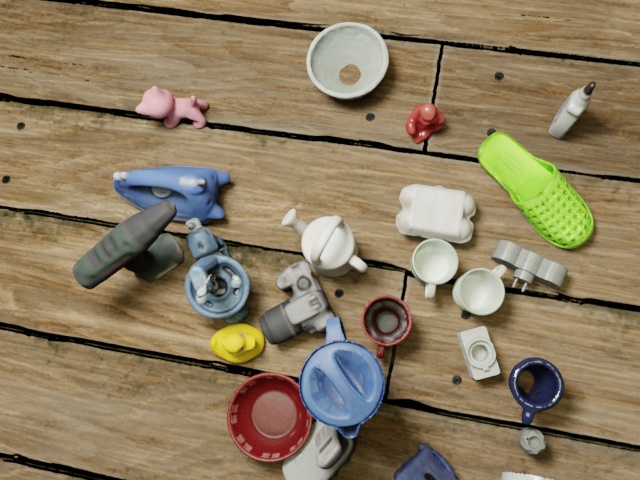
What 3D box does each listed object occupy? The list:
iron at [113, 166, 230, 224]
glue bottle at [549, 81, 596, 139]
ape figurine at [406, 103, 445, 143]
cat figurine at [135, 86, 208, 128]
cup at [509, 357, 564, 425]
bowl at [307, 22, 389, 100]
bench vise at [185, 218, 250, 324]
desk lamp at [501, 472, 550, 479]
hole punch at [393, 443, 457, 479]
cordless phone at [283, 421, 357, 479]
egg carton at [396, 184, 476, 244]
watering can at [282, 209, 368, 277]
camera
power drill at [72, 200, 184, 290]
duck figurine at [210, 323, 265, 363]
[{"bbox_3d":[-0.319,-0.109,1.143,0.258,0.141,0.119,6,80,7],"label":"iron"},{"bbox_3d":[0.480,-0.253,1.073,0.037,0.173,0.078,29,84,11],"label":"glue bottle"},{"bbox_3d":[0.211,-0.243,1.140,0.077,0.092,0.076,4,80,7],"label":"ape figurine"},{"bbox_3d":[-0.308,-0.281,1.186,0.127,0.118,0.067,-2,79,6],"label":"cat figurine"},{"bbox_3d":[0.376,0.270,1.028,0.091,0.095,0.118,15,82,9],"label":"cup"},{"bbox_3d":[0.058,-0.358,1.185,0.167,0.075,0.167,-1,80,6],"label":"bowl"},{"bbox_3d":[-0.218,0.059,1.063,0.121,0.220,0.207,-42,78,-3],"label":"bench vise"},{"bbox_3d":[0.335,0.473,0.934,0.117,0.213,0.203,12,81,8],"label":"desk lamp"},{"bbox_3d":[0.193,0.433,1.018,0.101,0.091,0.108,-41,78,-2],"label":"hole punch"},{"bbox_3d":[-0.006,0.386,0.999,0.094,0.185,0.148,38,85,11],"label":"cordless phone"},{"bbox_3d":[0.225,-0.052,1.115,0.150,0.069,0.107,8,81,7],"label":"egg carton"},{"bbox_3d":[0.009,0.006,1.063,0.172,0.194,0.101,11,81,8],"label":"watering can"},{"bbox_3d":[-0.054,0.129,1.094,0.137,0.101,0.143,-28,78,0],"label":"camera"},{"bbox_3d":[-0.341,0.016,1.089,0.229,0.208,0.075,-35,78,-1],"label":"power drill"},{"bbox_3d":[-0.164,0.198,1.100,0.104,0.086,0.077,-2,79,6],"label":"duck figurine"}]
